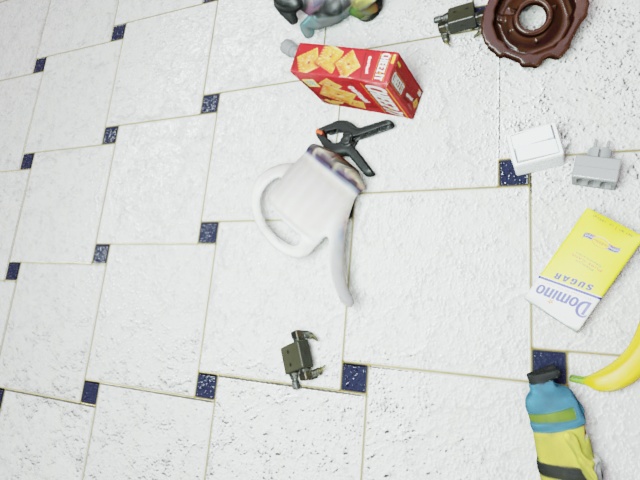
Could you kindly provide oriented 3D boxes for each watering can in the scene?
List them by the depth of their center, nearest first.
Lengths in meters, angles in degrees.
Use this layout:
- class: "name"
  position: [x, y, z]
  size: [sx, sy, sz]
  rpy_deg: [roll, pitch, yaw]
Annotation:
- class: "watering can"
  position: [0.003, -0.051, 1.003]
  size: [0.224, 0.103, 0.352]
  rpy_deg: [-50, 60, 5]
